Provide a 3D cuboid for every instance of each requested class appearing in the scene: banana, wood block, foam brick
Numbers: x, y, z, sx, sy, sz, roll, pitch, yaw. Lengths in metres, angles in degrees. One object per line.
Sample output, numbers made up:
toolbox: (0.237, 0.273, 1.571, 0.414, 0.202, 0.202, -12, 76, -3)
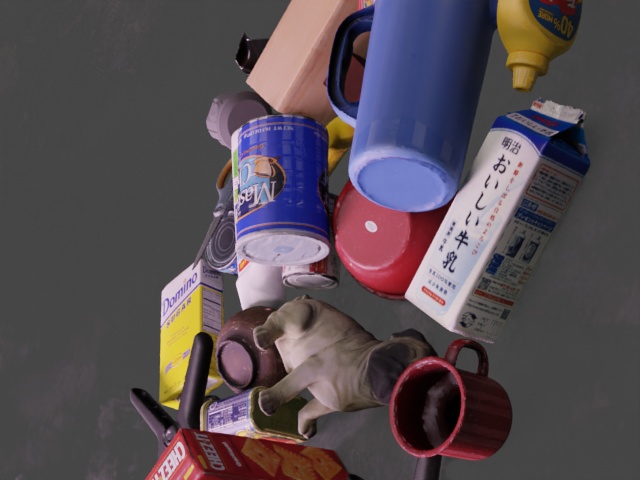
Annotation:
banana: (0.017, -0.103, 1.238, 0.198, 0.037, 0.069, 127, 147, -56)
wood block: (0.011, -0.248, 1.296, 0.206, 0.090, 0.091, -59, 41, 14)
foam brick: (0.051, -0.177, 1.250, 0.051, 0.052, 0.078, -56, 43, 18)

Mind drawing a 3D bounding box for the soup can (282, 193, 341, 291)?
soup can: (-0.008, 0.002, 1.236, 0.069, 0.068, 0.102, -16, 64, 45)

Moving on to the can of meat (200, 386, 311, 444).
can of meat: (-0.069, 0.204, 1.201, 0.084, 0.101, 0.057, -24, 58, 39)

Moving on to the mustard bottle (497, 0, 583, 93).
mustard bottle: (0.219, -0.238, 1.046, 0.058, 0.096, 0.191, 7, 81, 50)

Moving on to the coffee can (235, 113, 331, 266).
coffee can: (-0.040, -0.053, 1.169, 0.103, 0.102, 0.140, -21, 62, 43)

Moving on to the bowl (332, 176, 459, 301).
bowl: (0.069, -0.015, 1.123, 0.162, 0.055, 0.162, 0, 90, 35)

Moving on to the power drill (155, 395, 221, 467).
power drill: (-0.131, 0.298, 1.271, 0.188, 0.057, 0.184, 29, 95, 52)

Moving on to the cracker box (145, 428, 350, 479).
cracker box: (-0.090, 0.284, 1.103, 0.164, 0.213, 0.072, -56, 43, 18)

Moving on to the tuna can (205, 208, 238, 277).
tuna can: (-0.111, 0.002, 1.380, 0.086, 0.033, 0.086, -22, 59, 43)

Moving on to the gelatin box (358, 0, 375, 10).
gelatin box: (0.098, -0.261, 1.200, 0.073, 0.089, 0.030, -20, 63, 44)

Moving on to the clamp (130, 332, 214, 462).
clamp: (-0.158, 0.222, 1.252, 0.165, 0.036, 0.210, -47, 47, 32)

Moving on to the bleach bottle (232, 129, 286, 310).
bleach bottle: (-0.066, -0.014, 1.295, 0.103, 0.068, 0.251, -17, 71, 62)

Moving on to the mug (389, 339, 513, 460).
mug: (0.129, 0.151, 1.007, 0.093, 0.081, 0.117, 6, 80, 50)

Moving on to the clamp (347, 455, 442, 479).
clamp: (0.080, 0.287, 1.044, 0.120, 0.039, 0.171, -30, 55, 42)

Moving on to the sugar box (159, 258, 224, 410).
sugar box: (-0.165, 0.120, 1.372, 0.093, 0.048, 0.176, -38, 44, 34)

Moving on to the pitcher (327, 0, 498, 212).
pitcher: (0.092, -0.154, 1.083, 0.149, 0.145, 0.242, -38, 32, 54)

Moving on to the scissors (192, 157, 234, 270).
scissors: (-0.109, -0.048, 1.360, 0.096, 0.016, 0.201, -25, 35, 28)
